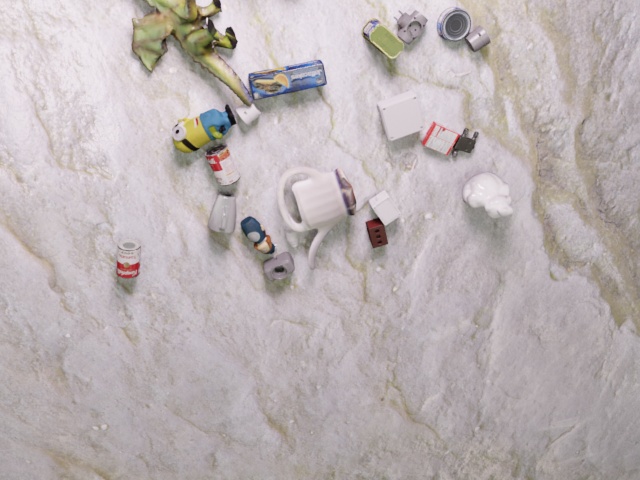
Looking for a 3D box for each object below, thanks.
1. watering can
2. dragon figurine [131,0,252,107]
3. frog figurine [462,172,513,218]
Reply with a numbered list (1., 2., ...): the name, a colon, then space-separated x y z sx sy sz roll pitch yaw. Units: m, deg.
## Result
1. watering can: 0.005 -0.078 1.542 0.224 0.106 0.341 -19 120 2
2. dragon figurine: -0.346 -0.491 1.277 0.242 0.125 0.402 -11 120 17
3. frog figurine: 0.512 -0.132 1.562 0.137 0.163 0.120 -9 120 -3
